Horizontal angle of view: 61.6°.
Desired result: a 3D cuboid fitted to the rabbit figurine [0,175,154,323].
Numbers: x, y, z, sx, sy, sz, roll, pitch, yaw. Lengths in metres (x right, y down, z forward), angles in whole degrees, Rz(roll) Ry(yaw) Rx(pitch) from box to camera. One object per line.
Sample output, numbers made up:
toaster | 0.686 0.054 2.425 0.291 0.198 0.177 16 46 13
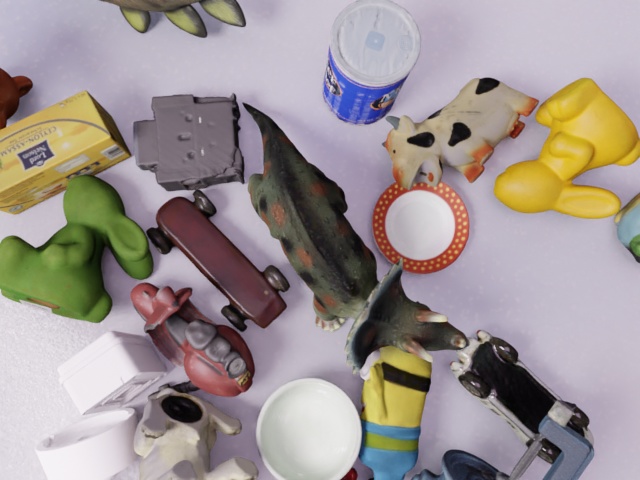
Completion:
rabbit figurine | -0.280 0.002 0.637 0.159 0.121 0.170 17 68 -5

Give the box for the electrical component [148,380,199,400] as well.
electrical component | -0.184 0.209 0.661 0.094 0.021 0.063 -20 85 -5

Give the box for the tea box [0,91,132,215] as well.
tea box | -0.330 -0.102 0.651 0.170 0.098 0.068 -27 87 -8

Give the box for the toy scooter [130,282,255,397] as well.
toy scooter | -0.146 0.106 0.616 0.184 0.135 0.075 40 63 2

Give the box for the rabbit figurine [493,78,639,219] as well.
rabbit figurine | 0.311 -0.096 0.696 0.173 0.122 0.162 -42 97 7

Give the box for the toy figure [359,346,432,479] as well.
toy figure | 0.088 0.211 0.650 0.089 0.082 0.180 6 79 -14

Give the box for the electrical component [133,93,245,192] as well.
electrical component | -0.165 -0.122 0.683 0.134 0.058 0.115 -7 82 -4

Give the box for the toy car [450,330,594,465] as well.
toy car | 0.251 0.199 0.671 0.202 0.056 0.073 43 77 5

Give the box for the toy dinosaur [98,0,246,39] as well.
toy dinosaur | -0.177 -0.320 0.619 0.472 0.198 0.105 13 86 22

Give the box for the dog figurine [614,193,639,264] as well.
dog figurine | 0.488 -0.046 0.633 0.191 0.219 0.108 -27 83 -7

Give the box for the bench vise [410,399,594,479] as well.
bench vise | 0.220 0.288 0.577 0.224 0.128 0.240 34 101 25

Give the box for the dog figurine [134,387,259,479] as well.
dog figurine | -0.171 0.286 0.598 0.121 0.172 0.190 19 105 -29

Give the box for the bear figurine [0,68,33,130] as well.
bear figurine | -0.398 -0.156 0.604 0.120 0.196 0.132 -22 84 -10

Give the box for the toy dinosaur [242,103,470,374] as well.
toy dinosaur | 0.000 -0.009 0.613 0.131 0.192 0.405 -35 88 -9

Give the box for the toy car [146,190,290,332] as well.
toy car | -0.125 0.027 0.671 0.202 0.053 0.089 44 73 6

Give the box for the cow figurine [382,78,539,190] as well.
cow figurine | 0.167 -0.137 0.686 0.195 0.085 0.127 -43 69 -15
